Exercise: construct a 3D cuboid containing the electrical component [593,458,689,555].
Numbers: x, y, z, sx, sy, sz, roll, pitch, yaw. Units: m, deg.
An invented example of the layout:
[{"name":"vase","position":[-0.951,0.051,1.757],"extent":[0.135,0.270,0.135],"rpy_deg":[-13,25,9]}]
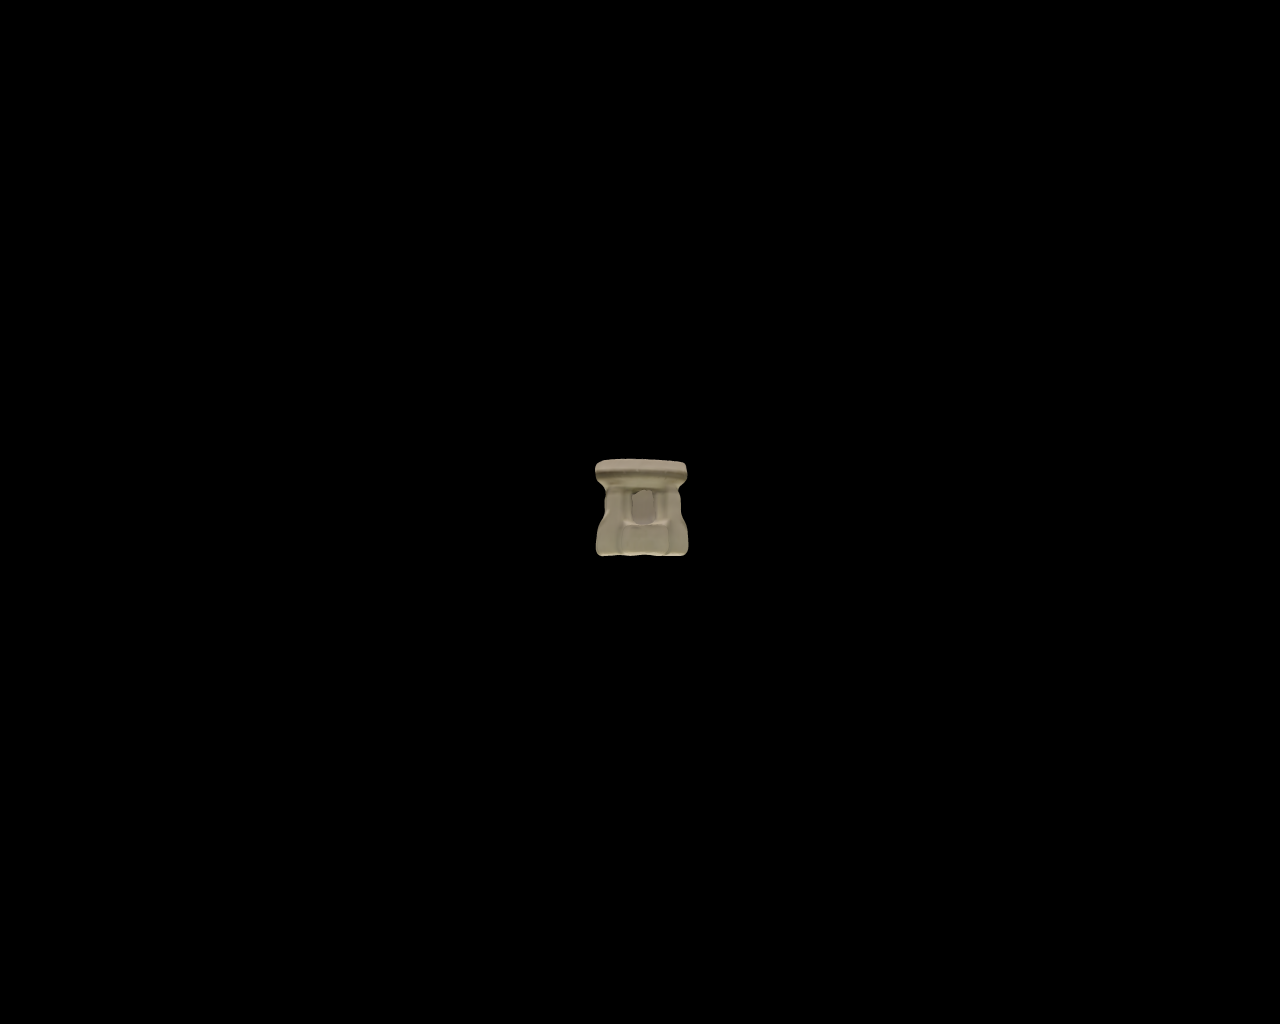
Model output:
[{"name":"electrical component","position":[0.001,-0.003,0.650],"extent":[0.058,0.057,0.078],"rpy_deg":[0,-2,-4]}]
